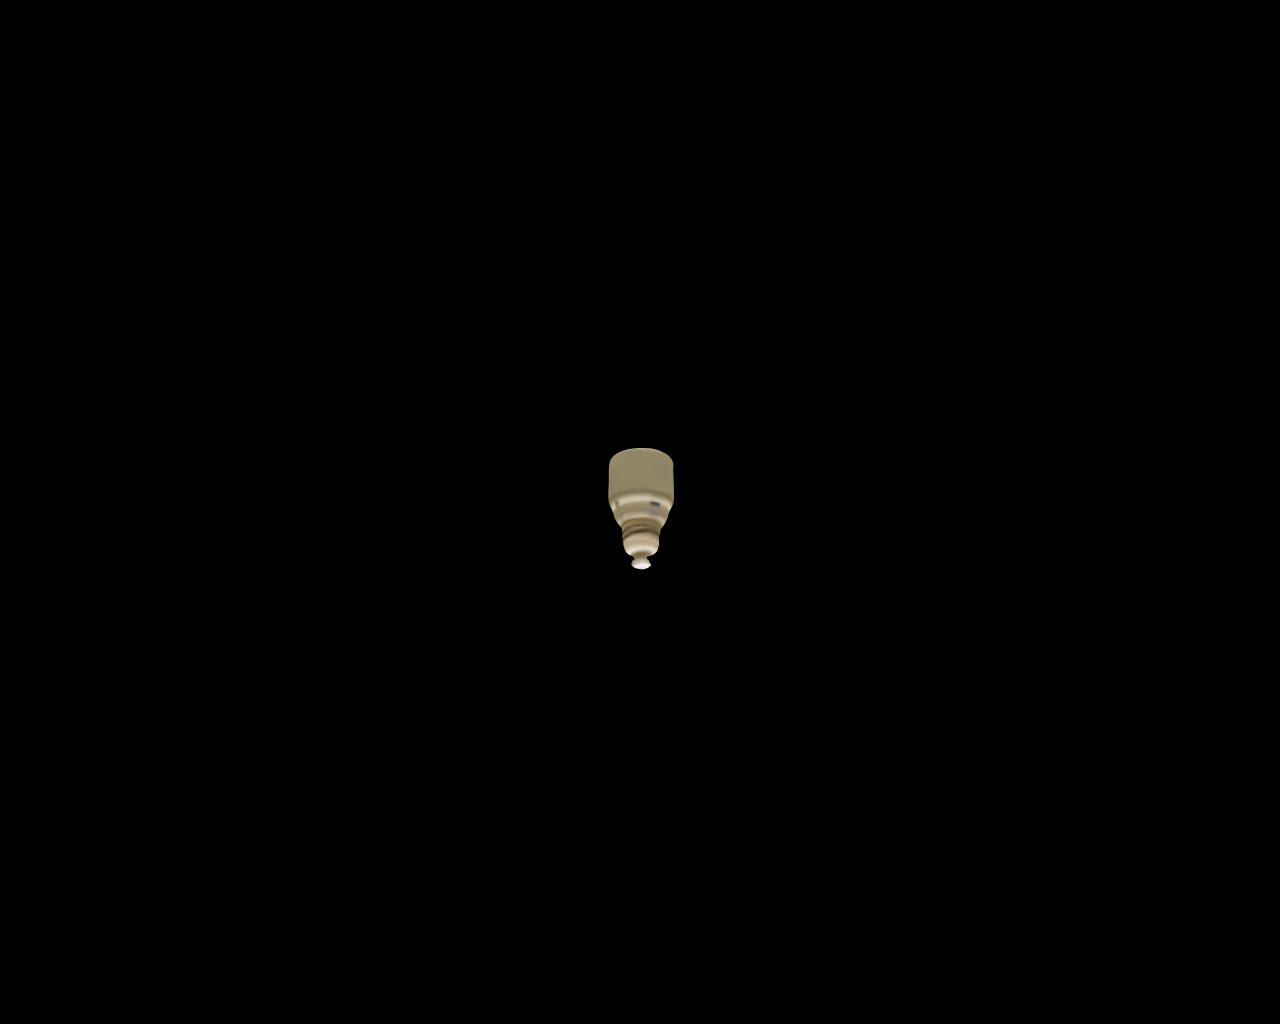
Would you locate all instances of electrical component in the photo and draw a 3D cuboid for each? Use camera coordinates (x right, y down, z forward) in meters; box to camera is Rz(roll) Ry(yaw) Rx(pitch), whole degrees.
[{"bbox_3d":[0.001,-0.003,0.650,0.040,0.078,0.040,0,-22,0],"label":"electrical component"}]
